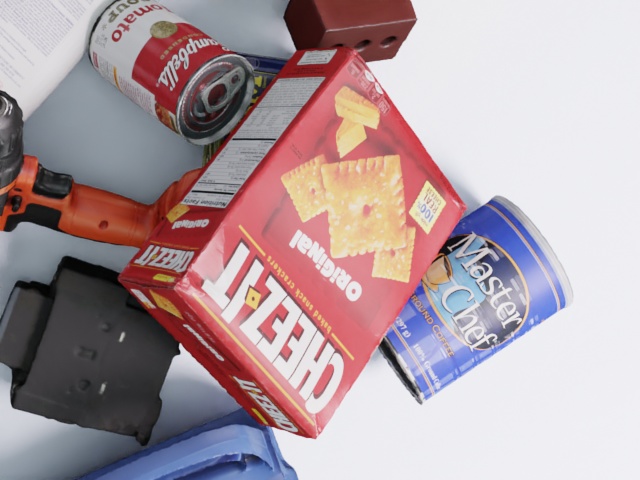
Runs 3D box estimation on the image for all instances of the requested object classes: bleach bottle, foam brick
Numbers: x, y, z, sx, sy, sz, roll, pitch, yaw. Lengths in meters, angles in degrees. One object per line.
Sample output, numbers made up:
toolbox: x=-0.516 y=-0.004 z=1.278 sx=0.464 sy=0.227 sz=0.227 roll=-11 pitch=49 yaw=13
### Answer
bleach bottle: x=-0.171 y=-0.189 z=0.751 sx=0.251 sy=0.068 sz=0.102 roll=-46 pitch=111 yaw=-4
foam brick: x=0.021 y=-0.160 z=0.771 sx=0.078 sy=0.053 sz=0.051 roll=-13 pitch=69 yaw=-24

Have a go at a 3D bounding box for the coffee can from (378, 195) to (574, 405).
coffee can: x=0.107 y=0.045 z=0.820 sx=0.140 sy=0.103 sz=0.103 roll=-33 pitch=103 yaw=-4

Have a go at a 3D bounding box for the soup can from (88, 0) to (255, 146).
soup can: x=-0.103 y=-0.119 z=0.735 sx=0.102 sy=0.068 sz=0.068 roll=37 pitch=90 yaw=29

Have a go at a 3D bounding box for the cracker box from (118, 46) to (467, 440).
cracker box: x=-0.008 y=0.000 z=0.725 sx=0.164 sy=0.072 sz=0.213 roll=51 pitch=61 yaw=-32

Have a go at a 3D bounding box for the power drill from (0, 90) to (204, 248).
power drill: x=-0.163 y=-0.036 z=0.728 sx=0.187 sy=0.185 sz=0.057 roll=13 pitch=67 yaw=-18

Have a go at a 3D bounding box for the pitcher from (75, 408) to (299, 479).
pitcher: x=-0.131 y=0.214 z=0.784 sx=0.242 sy=0.145 sz=0.149 roll=-20 pitch=101 yaw=-4

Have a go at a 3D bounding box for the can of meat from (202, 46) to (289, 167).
can of meat: x=-0.039 y=-0.088 z=0.795 sx=0.083 sy=0.057 sz=0.102 roll=6 pitch=97 yaw=-14
